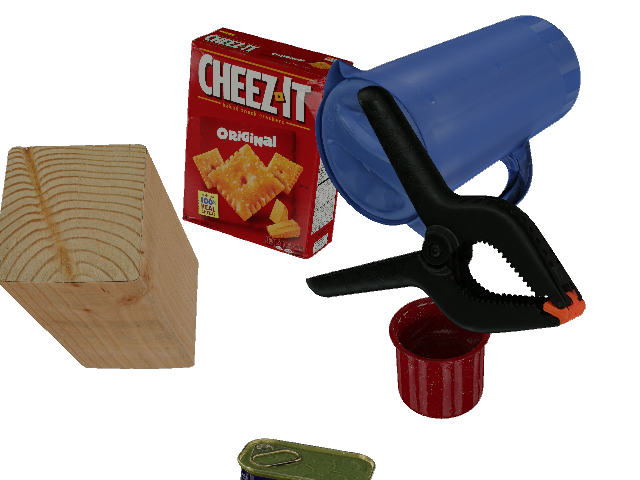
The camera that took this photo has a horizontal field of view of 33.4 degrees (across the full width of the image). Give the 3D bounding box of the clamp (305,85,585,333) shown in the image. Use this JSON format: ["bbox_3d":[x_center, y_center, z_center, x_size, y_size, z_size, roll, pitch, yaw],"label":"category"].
[{"bbox_3d":[0.085,-0.007,0.729,0.210,0.165,0.036,22,24,33],"label":"clamp"}]

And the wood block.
[{"bbox_3d":[-0.145,0.020,0.737,0.090,0.091,0.206,0,-21,3],"label":"wood block"}]

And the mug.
[{"bbox_3d":[0.115,0.105,1.012,0.093,0.081,0.117,4,37,13],"label":"mug"}]

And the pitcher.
[{"bbox_3d":[0.128,-0.109,0.954,0.242,0.149,0.145,-29,39,-35],"label":"pitcher"}]

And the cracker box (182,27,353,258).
[{"bbox_3d":[-0.062,-0.103,1.151,0.164,0.214,0.072,19,31,21],"label":"cracker box"}]

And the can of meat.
[{"bbox_3d":[-0.014,0.206,0.812,0.102,0.084,0.057,8,14,11],"label":"can of meat"}]
